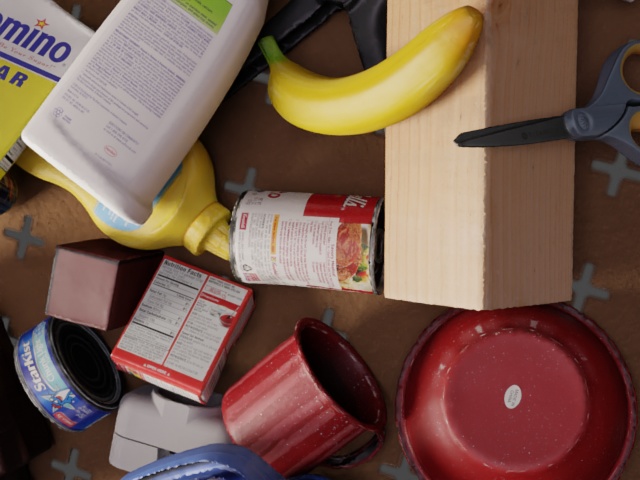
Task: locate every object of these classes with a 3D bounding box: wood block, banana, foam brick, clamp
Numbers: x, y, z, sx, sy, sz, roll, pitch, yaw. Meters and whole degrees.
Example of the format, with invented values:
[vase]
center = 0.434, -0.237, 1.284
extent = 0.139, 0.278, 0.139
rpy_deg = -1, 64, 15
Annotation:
[wood block]
center = 0.102, -0.064, 0.683
extent = 0.090, 0.090, 0.206
rpy_deg = 5, 96, 50
[banana]
center = 0.024, -0.100, 0.666
extent = 0.198, 0.037, 0.069
rpy_deg = 4, 113, 48
[foam brick]
center = -0.156, 0.031, 0.777
extent = 0.053, 0.078, 0.051
rpy_deg = 13, 98, 15
[clamp]
center = 0.025, -0.162, 0.736
extent = 0.165, 0.036, 0.210
rpy_deg = 27, 98, 19

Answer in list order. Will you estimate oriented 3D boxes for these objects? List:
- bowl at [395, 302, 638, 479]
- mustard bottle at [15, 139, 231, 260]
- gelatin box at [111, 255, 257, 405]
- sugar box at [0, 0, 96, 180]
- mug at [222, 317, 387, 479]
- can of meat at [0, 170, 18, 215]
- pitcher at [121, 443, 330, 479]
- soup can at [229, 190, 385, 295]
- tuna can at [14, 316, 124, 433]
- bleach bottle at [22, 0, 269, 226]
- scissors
[bowl]
center = 0.127, 0.107, 0.697
extent = 0.162, 0.055, 0.162
rpy_deg = -2, 75, 9
[mustard bottle]
center = -0.135, -0.049, 0.776
extent = 0.192, 0.058, 0.096
rpy_deg = 38, 96, 10
[gelatin box]
center = -0.097, 0.064, 0.769
extent = 0.073, 0.030, 0.089
rpy_deg = 20, 65, 12
[sugar box]
center = -0.238, -0.095, 0.729
extent = 0.093, 0.048, 0.176
rpy_deg = 35, 84, -1
[mug]
center = -0.005, 0.121, 0.746
extent = 0.082, 0.093, 0.117
rpy_deg = -40, 119, 18
[can of meat]
center = -0.270, -0.064, 0.790
extent = 0.057, 0.084, 0.102
rpy_deg = -24, 87, -6
[pitcher]
center = -0.094, 0.238, 0.730
extent = 0.243, 0.144, 0.149
rpy_deg = -19, 60, 29
[soup can]
center = -0.005, 0.001, 0.742
extent = 0.102, 0.068, 0.068
rpy_deg = 4, 95, 15
[tuna can]
center = -0.183, 0.096, 0.784
extent = 0.034, 0.086, 0.086
rpy_deg = -32, 86, 12
[bleach bottle]
center = -0.085, -0.138, 0.715
extent = 0.102, 0.068, 0.251
rpy_deg = 38, 88, 4
[scissors]
center = 0.161, -0.088, 0.657
extent = 0.016, 0.201, 0.096
rpy_deg = -28, 60, 56
